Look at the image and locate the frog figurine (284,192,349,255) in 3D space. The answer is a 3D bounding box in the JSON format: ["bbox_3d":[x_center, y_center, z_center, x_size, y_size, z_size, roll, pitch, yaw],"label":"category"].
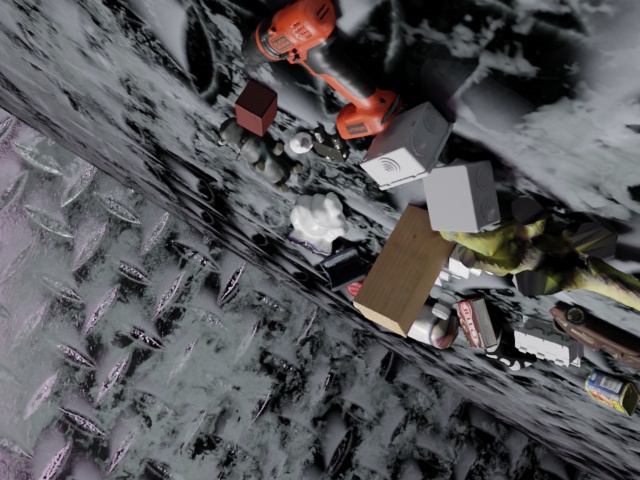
[{"bbox_3d":[0.004,-0.058,1.158,0.138,0.125,0.156,36,131,16],"label":"frog figurine"}]

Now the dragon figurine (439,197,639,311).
[{"bbox_3d":[0.341,0.037,0.761,0.413,0.122,0.241,28,-177,22],"label":"dragon figurine"}]

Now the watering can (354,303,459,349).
[{"bbox_3d":[0.258,0.224,1.456,0.226,0.104,0.346,20,-177,38],"label":"watering can"}]
